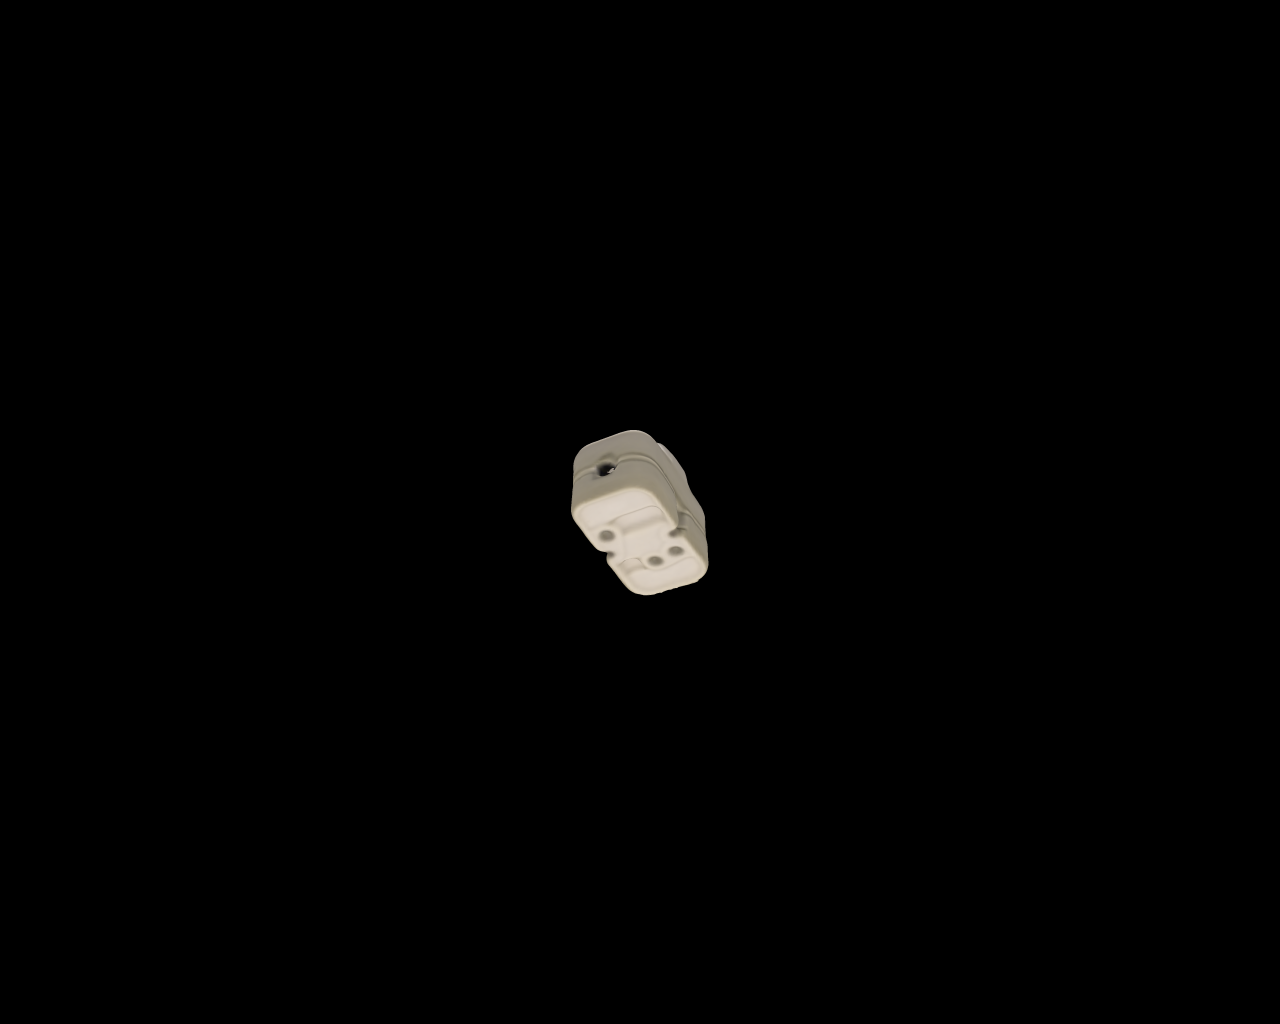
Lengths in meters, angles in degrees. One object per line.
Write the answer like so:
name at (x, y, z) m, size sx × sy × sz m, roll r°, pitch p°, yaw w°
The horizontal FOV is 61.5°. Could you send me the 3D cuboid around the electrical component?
electrical component at (0.001, -0.003, 0.650) m, size 0.053 × 0.059 × 0.095 m, roll -19°, pitch -46°, yaw 19°
